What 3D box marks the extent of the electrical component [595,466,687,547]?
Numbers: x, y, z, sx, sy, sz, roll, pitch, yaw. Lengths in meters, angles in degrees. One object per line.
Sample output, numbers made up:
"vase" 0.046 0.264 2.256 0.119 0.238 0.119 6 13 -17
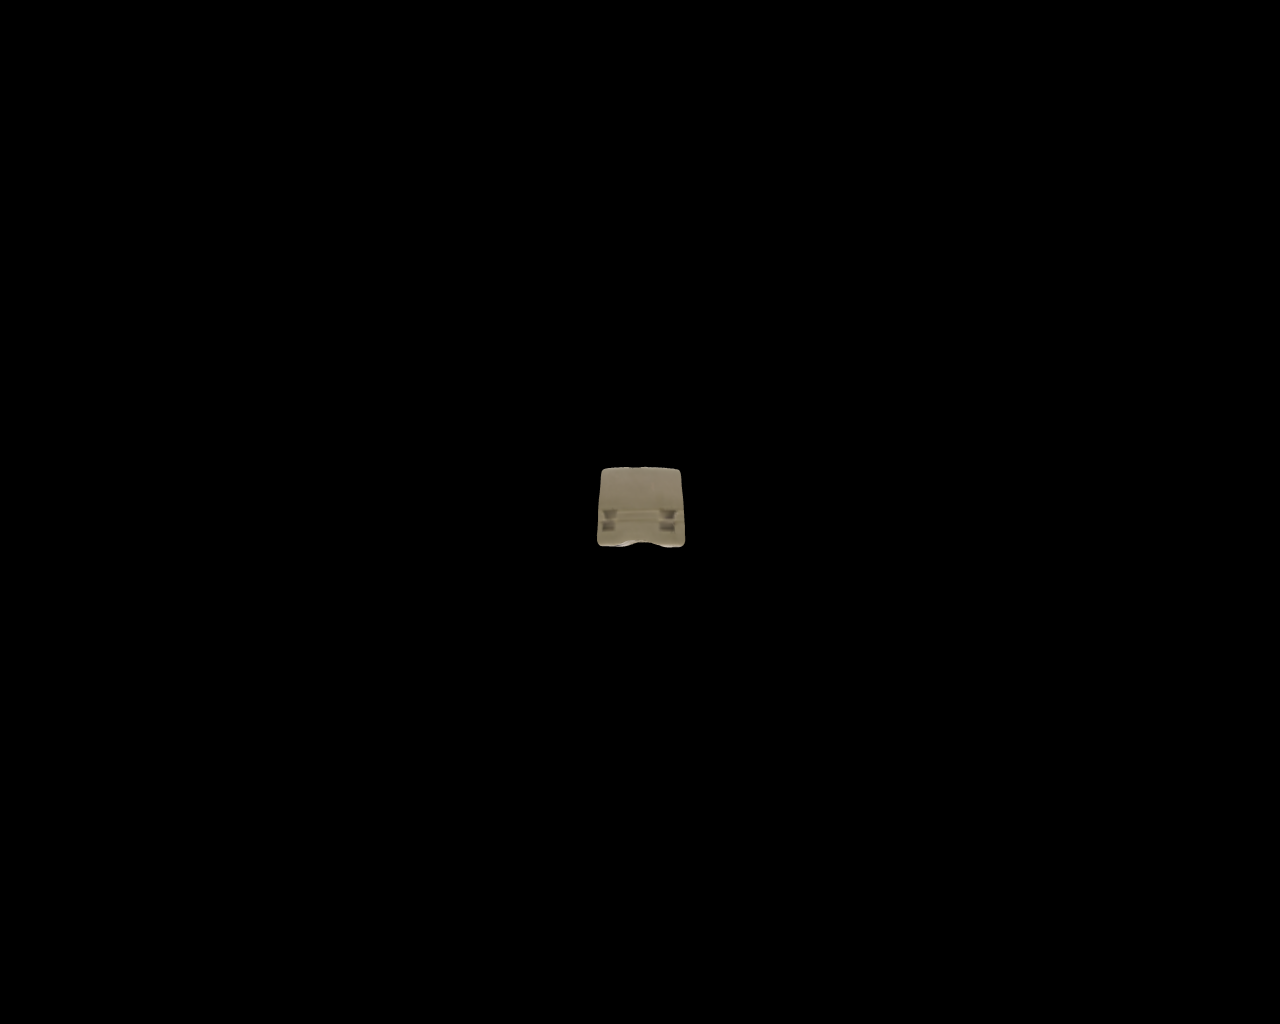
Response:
"electrical component" 0.001 -0.003 0.650 0.055 0.047 0.055 0 -2 0
